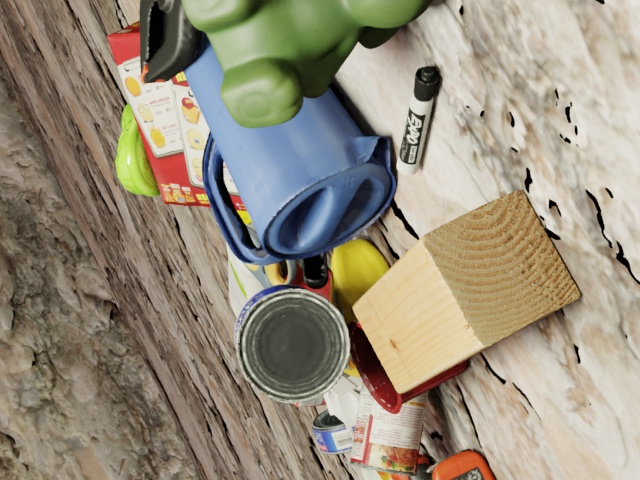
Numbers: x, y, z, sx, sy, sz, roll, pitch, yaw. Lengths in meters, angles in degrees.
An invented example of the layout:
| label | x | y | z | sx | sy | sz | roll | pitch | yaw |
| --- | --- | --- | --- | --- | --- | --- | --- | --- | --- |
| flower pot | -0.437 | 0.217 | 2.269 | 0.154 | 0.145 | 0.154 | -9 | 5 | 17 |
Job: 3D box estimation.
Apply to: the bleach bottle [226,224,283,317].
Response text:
| label | x | y | z | sx | sy | sz | roll | pitch | yaw |
| --- | --- | --- | --- | --- | --- | --- | --- | --- | --- |
| bleach bottle | -0.077 | 0.052 | 1.339 | 0.102 | 0.068 | 0.251 | 59 | 167 | 18 |

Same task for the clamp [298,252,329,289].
| label | x | y | z | sx | sy | sz | roll | pitch | yaw |
| --- | --- | --- | --- | --- | --- | --- | --- | --- | --- |
| clamp | -0.007 | 0.001 | 1.112 | 0.171 | 0.039 | 0.120 | 100 | 177 | -77 |

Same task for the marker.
| label | x | y | z | sx | sy | sz | roll | pitch | yaw |
| --- | --- | --- | --- | --- | --- | --- | --- | --- | --- |
| marker | 0.078 | -0.094 | 0.850 | 0.020 | 0.020 | 0.121 | 56 | 159 | 27 |

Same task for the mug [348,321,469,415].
| label | x | y | z | sx | sy | sz | roll | pitch | yaw |
| --- | --- | --- | --- | --- | --- | --- | --- | --- | --- |
| mug | 0.079 | 0.102 | 0.991 | 0.093 | 0.081 | 0.117 | 66 | 162 | 0 |

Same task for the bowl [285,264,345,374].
| label | x | y | z | sx | sy | sz | roll | pitch | yaw |
| --- | --- | --- | --- | --- | --- | --- | --- | --- | --- |
| bowl | -0.008 | 0.099 | 1.272 | 0.162 | 0.055 | 0.162 | 54 | 159 | 32 |

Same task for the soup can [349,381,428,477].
| label | x | y | z | sx | sy | sz | roll | pitch | yaw |
| --- | --- | --- | --- | --- | --- | --- | --- | --- | --- |
| soup can | 0.070 | 0.178 | 1.063 | 0.069 | 0.068 | 0.102 | 163 | 118 | -72 |

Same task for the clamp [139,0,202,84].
| label | x | y | z | sx | sy | sz | roll | pitch | yaw |
| --- | --- | --- | --- | --- | --- | --- | --- | --- | --- |
| clamp | -0.123 | -0.221 | 0.961 | 0.165 | 0.036 | 0.210 | 52 | 137 | 37 |

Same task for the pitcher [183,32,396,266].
| label | x | y | z | sx | sy | sz | roll | pitch | yaw |
| --- | --- | --- | --- | --- | --- | --- | --- | --- | --- |
| pitcher | -0.049 | -0.104 | 1.002 | 0.243 | 0.149 | 0.145 | 60 | 165 | 27 |

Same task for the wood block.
| label | x | y | z | sx | sy | sz | roll | pitch | yaw |
| --- | --- | --- | --- | --- | --- | --- | --- | --- | --- |
| wood block | 0.105 | 0.048 | 0.839 | 0.091 | 0.090 | 0.206 | 62 | 161 | 9 |

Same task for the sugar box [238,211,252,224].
| label | x | y | z | sx | sy | sz | roll | pitch | yaw |
| --- | --- | --- | --- | --- | --- | --- | --- | --- | --- |
| sugar box | -0.111 | -0.105 | 1.316 | 0.176 | 0.048 | 0.093 | 65 | 159 | -2 |

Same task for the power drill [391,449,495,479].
| label | x | y | z | sx | sy | sz | roll | pitch | yaw |
| --- | --- | --- | --- | --- | --- | --- | --- | --- | --- |
| power drill | 0.143 | 0.298 | 1.094 | 0.184 | 0.057 | 0.188 | 61 | 161 | 14 |

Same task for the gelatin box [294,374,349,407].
| label | x | y | z | sx | sy | sz | roll | pitch | yaw |
| --- | --- | --- | --- | --- | --- | --- | --- | --- | --- |
| gelatin box | -0.007 | 0.171 | 1.306 | 0.073 | 0.089 | 0.030 | 44 | 123 | 45 |

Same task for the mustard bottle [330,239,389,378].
| label | x | y | z | sx | sy | sz | roll | pitch | yaw |
| --- | --- | --- | --- | --- | --- | --- | --- | --- | --- |
| mustard bottle | 0.040 | 0.089 | 1.118 | 0.192 | 0.058 | 0.096 | 94 | 157 | -55 |

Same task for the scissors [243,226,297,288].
| label | x | y | z | sx | sy | sz | roll | pitch | yaw |
| --- | --- | --- | --- | --- | --- | --- | --- | --- | --- |
| scissors | -0.063 | 0.059 | 1.230 | 0.096 | 0.016 | 0.202 | 35 | 143 | 23 |

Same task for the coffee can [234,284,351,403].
| label | x | y | z | sx | sy | sz | roll | pitch | yaw |
| --- | --- | --- | --- | --- | --- | --- | --- | --- | --- |
| coffee can | -0.029 | 0.095 | 1.012 | 0.140 | 0.102 | 0.103 | 170 | 76 | -85 |

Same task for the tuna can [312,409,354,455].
| label | x | y | z | sx | sy | sz | roll | pitch | yaw |
| --- | --- | --- | --- | --- | --- | --- | --- | --- | --- |
| tuna can | 0.034 | 0.217 | 1.251 | 0.086 | 0.086 | 0.034 | 4 | 116 | 70 |

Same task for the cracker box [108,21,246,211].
| label | x | y | z | sx | sy | sz | roll | pitch | yaw |
| --- | --- | --- | --- | --- | --- | --- | --- | --- | --- |
| cracker box | -0.128 | -0.142 | 1.192 | 0.164 | 0.072 | 0.213 | 6 | 122 | 38 |
